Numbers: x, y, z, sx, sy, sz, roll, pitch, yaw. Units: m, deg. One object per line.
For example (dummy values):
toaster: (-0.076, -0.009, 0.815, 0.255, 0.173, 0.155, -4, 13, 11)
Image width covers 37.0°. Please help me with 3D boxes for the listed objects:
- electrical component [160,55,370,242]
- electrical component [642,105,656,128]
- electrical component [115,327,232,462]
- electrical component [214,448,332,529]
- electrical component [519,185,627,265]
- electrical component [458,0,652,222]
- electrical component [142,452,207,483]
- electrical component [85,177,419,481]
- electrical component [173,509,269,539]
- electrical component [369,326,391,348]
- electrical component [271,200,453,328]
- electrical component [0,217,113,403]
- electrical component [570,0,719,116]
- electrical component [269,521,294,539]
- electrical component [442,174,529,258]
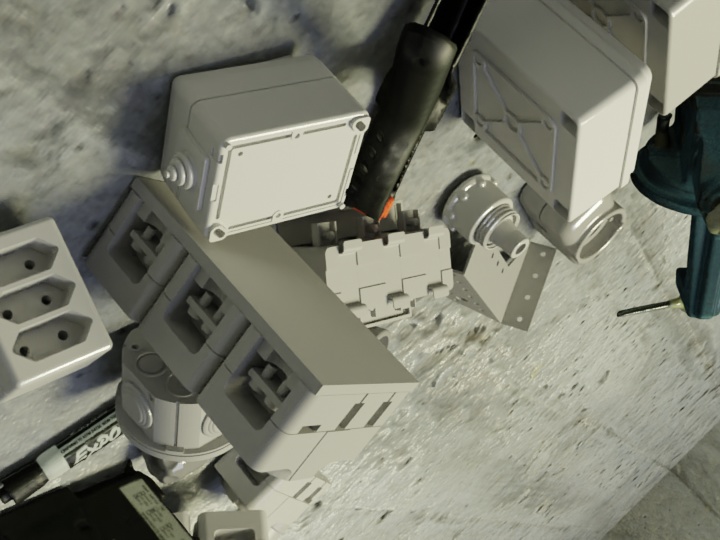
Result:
electrical component: (-0.055, -0.061, 0.519, 0.096, 0.061, 0.061, -16, 142, -32)
electrical component: (0.220, -0.141, 0.822, 0.035, 0.035, 0.061, 1, 127, -56)
electrical component: (-0.099, 0.065, 0.617, 0.080, 0.080, 0.051, -25, 143, -34)
electrical component: (-0.070, 0.163, 0.838, 0.056, 0.050, 0.089, -44, 154, -2)
electrical component: (0.174, -0.045, 0.869, 0.054, 0.059, 0.095, -45, 154, 2)
electrical component: (0.111, -0.102, 0.638, 0.056, 0.108, 0.108, -35, 153, -12)
electrical component: (-0.114, 0.117, 0.725, 0.061, 0.035, 0.035, -24, 148, -40)
electrical component: (-0.058, 0.029, 0.538, 0.061, 0.150, 0.089, -53, 153, 17)
electrical component: (-0.130, 0.247, 0.811, 0.105, 0.060, 0.186, 1, 139, -13)
electrical component: (-0.018, 0.045, 0.718, 0.044, 0.065, 0.044, -51, 158, -29)
electrical component: (0.000, 0.000, 0.666, 0.121, 0.063, 0.078, -11, 99, -48)
electrical component: (-0.158, 0.023, 0.493, 0.047, 0.065, 0.077, -24, 177, -35)
electrical component: (0.159, -0.161, 0.617, 0.056, 0.108, 0.108, -39, 154, -5)
electrical component: (-0.081, 0.214, 0.912, 0.065, 0.044, 0.044, -47, 155, -5)
electrical component: (0.093, -0.035, 0.764, 0.048, 0.062, 0.048, -34, 153, -20)
